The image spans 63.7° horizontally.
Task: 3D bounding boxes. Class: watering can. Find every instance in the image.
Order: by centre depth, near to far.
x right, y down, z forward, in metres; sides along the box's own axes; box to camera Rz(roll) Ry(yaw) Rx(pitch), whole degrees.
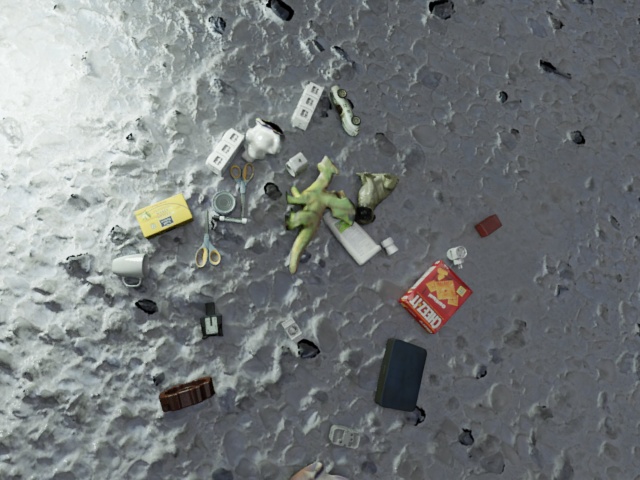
[{"bbox_3d":[-0.046,0.859,1.627,0.350,0.103,0.225,-31,85,-14],"label":"watering can"}]

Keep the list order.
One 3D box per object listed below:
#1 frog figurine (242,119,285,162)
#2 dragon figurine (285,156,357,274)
[{"bbox_3d":[-0.205,-0.346,1.851,0.137,0.125,0.157,27,113,-13],"label":"frog figurine"},{"bbox_3d":[0.005,-0.090,1.787,0.243,0.121,0.414,-3,79,3],"label":"dragon figurine"}]
